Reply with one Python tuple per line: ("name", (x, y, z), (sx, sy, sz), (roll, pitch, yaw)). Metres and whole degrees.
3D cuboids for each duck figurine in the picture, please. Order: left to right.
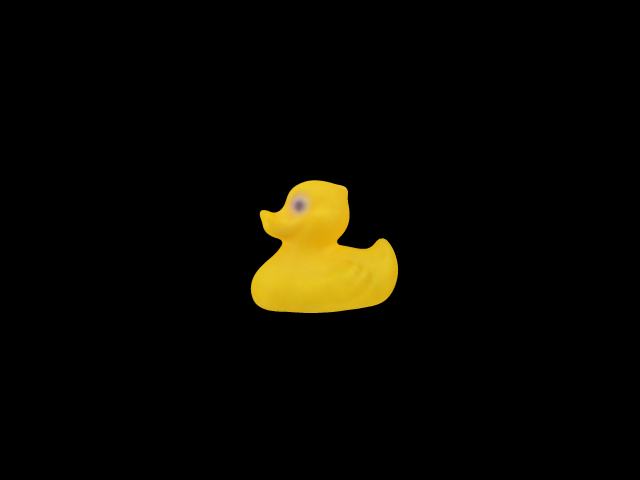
("duck figurine", (0.004, 0.001, 0.400), (0.105, 0.086, 0.077), (-2, 7, -13))
